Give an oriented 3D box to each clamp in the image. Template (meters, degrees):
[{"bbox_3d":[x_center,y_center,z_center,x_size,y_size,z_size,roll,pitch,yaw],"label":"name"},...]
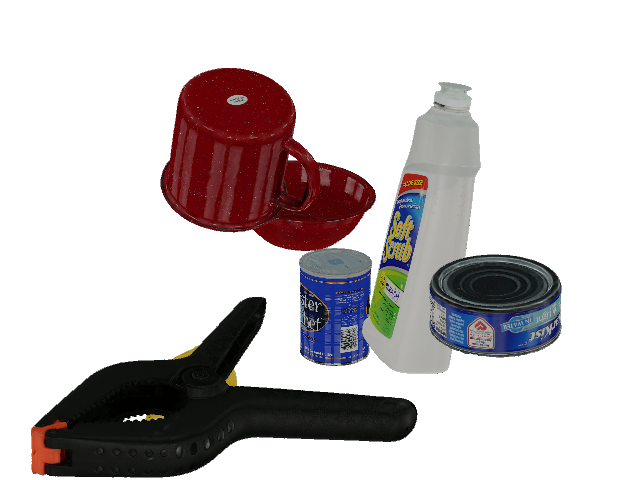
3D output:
[{"bbox_3d":[-0.072,0.088,0.624,0.209,0.036,0.165,-9,27,-30],"label":"clamp"}]

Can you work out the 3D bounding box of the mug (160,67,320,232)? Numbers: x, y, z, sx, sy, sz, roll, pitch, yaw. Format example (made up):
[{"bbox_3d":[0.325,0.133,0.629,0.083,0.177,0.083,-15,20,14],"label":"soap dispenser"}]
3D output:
[{"bbox_3d":[-0.052,-0.061,0.748,0.117,0.082,0.093,29,46,14],"label":"mug"}]

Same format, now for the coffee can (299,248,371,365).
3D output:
[{"bbox_3d":[0.021,0.094,1.525,0.103,0.140,0.103,0,20,0],"label":"coffee can"}]

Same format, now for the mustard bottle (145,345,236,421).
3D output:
[{"bbox_3d":[-0.153,0.183,1.312,0.096,0.058,0.191,2,25,1],"label":"mustard bottle"}]

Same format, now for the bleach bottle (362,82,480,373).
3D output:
[{"bbox_3d":[0.094,-0.015,0.940,0.068,0.251,0.103,2,19,-17],"label":"bleach bottle"}]

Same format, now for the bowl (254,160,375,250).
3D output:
[{"bbox_3d":[-0.022,-0.033,1.175,0.162,0.055,0.162,4,27,-2],"label":"bowl"}]

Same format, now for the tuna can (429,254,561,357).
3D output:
[{"bbox_3d":[0.114,0.041,0.694,0.086,0.034,0.086,-3,23,1],"label":"tuna can"}]
